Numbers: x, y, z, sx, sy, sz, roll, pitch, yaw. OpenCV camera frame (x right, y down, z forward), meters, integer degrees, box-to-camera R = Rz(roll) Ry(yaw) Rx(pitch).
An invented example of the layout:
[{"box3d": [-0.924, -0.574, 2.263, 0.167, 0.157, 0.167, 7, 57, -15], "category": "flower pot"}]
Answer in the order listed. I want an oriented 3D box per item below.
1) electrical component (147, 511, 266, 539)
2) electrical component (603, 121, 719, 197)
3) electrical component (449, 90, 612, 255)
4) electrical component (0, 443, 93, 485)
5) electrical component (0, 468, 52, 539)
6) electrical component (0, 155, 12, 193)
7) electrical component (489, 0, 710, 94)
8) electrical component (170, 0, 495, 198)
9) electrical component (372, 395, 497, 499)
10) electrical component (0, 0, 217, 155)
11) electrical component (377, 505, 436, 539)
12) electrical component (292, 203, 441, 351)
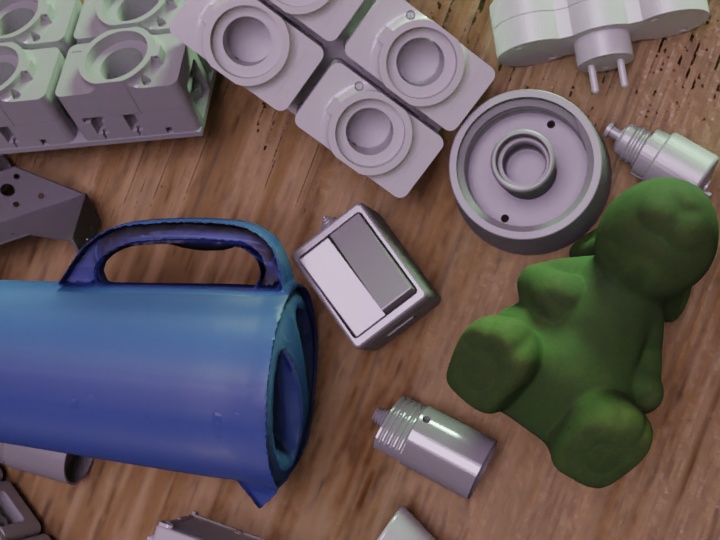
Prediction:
[{"box3d": [-0.105, 0.208, 0.735, 0.096, 0.062, 0.061, 16, 89, 15], "category": "electrical component"}, {"box3d": [0.194, -0.072, 0.697, 0.078, 0.040, 0.040, 34, 93, 15], "category": "electrical component"}, {"box3d": [0.110, -0.066, 0.708, 0.108, 0.060, 0.108, -1, 84, 14], "category": "electrical component"}, {"box3d": [-0.240, 0.126, 0.787, 0.081, 0.043, 0.043, 12, 88, 15], "category": "electrical component"}, {"box3d": [-0.287, 0.201, 0.782, 0.089, 0.062, 0.150, -43, 76, 7], "category": "electrical component"}, {"box3d": [-0.299, -0.067, 0.820, 0.055, 0.048, 0.066, -41, 76, 15], "category": "electrical component"}, {"box3d": [0.159, -0.153, 0.708, 0.138, 0.052, 0.073, -10, 82, 13], "category": "electrical component"}, {"box3d": [-0.017, -0.144, 0.703, 0.186, 0.060, 0.105, 35, 102, -11], "category": "electrical component"}, {"box3d": [0.045, 0.114, 0.716, 0.081, 0.043, 0.043, 26, 91, 15], "category": "electrical component"}, {"box3d": [-0.202, -0.148, 0.773, 0.186, 0.060, 0.105, -3, 56, 14], "category": "electrical component"}, {"box3d": [0.042, 0.193, 0.711, 0.065, 0.044, 0.044, 35, 94, 10], "category": "electrical component"}, {"box3d": [0.000, 0.000, 0.729, 0.062, 0.061, 0.096, -38, 77, 8], "category": "electrical component"}]
